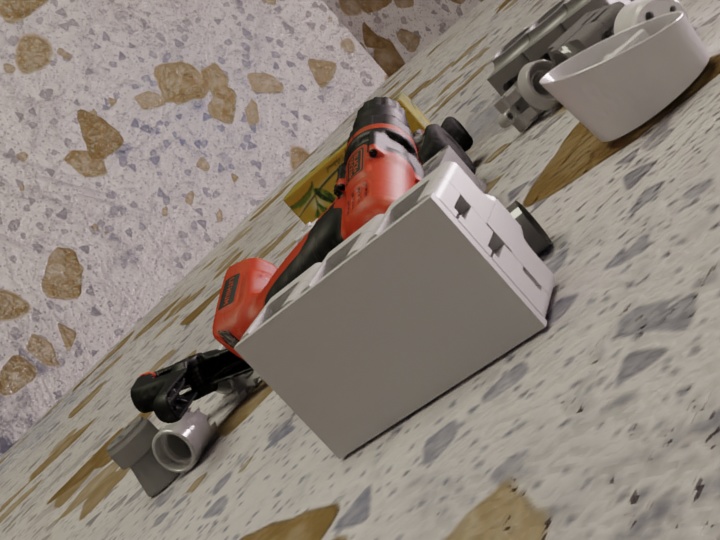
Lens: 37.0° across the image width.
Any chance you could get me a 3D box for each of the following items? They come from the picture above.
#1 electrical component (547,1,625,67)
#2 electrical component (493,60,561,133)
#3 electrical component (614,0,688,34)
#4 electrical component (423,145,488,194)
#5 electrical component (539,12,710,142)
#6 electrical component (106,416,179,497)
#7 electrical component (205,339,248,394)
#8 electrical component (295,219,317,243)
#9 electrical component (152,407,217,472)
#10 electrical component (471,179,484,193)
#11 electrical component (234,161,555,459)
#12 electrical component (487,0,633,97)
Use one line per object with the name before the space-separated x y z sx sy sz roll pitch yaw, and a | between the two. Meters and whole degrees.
electrical component | 0.199 -0.184 0.909 0.056 0.050 0.089 -42 10 -2
electrical component | 0.161 -0.163 0.994 0.066 0.048 0.055 -46 2 -24
electrical component | 0.226 -0.189 0.835 0.045 0.045 0.055 -41 9 5
electrical component | 0.053 -0.039 0.832 0.078 0.057 0.113 -38 10 25
electrical component | 0.179 -0.134 0.718 0.099 0.064 0.099 -41 9 8
electrical component | -0.181 0.157 0.913 0.045 0.055 0.045 -41 9 8
electrical component | -0.110 0.075 1.032 0.079 0.043 0.077 -17 30 47
electrical component | -0.033 -0.020 1.077 0.044 0.065 0.044 -41 9 8
electrical component | -0.145 0.140 0.895 0.040 0.040 0.046 -37 5 29
electrical component | 0.070 -0.033 0.737 0.048 0.055 0.066 -36 11 36
electrical component | 0.020 0.022 0.587 0.150 0.089 0.061 -37 11 29
electrical component | 0.203 -0.225 1.046 0.150 0.061 0.089 -33 13 44
